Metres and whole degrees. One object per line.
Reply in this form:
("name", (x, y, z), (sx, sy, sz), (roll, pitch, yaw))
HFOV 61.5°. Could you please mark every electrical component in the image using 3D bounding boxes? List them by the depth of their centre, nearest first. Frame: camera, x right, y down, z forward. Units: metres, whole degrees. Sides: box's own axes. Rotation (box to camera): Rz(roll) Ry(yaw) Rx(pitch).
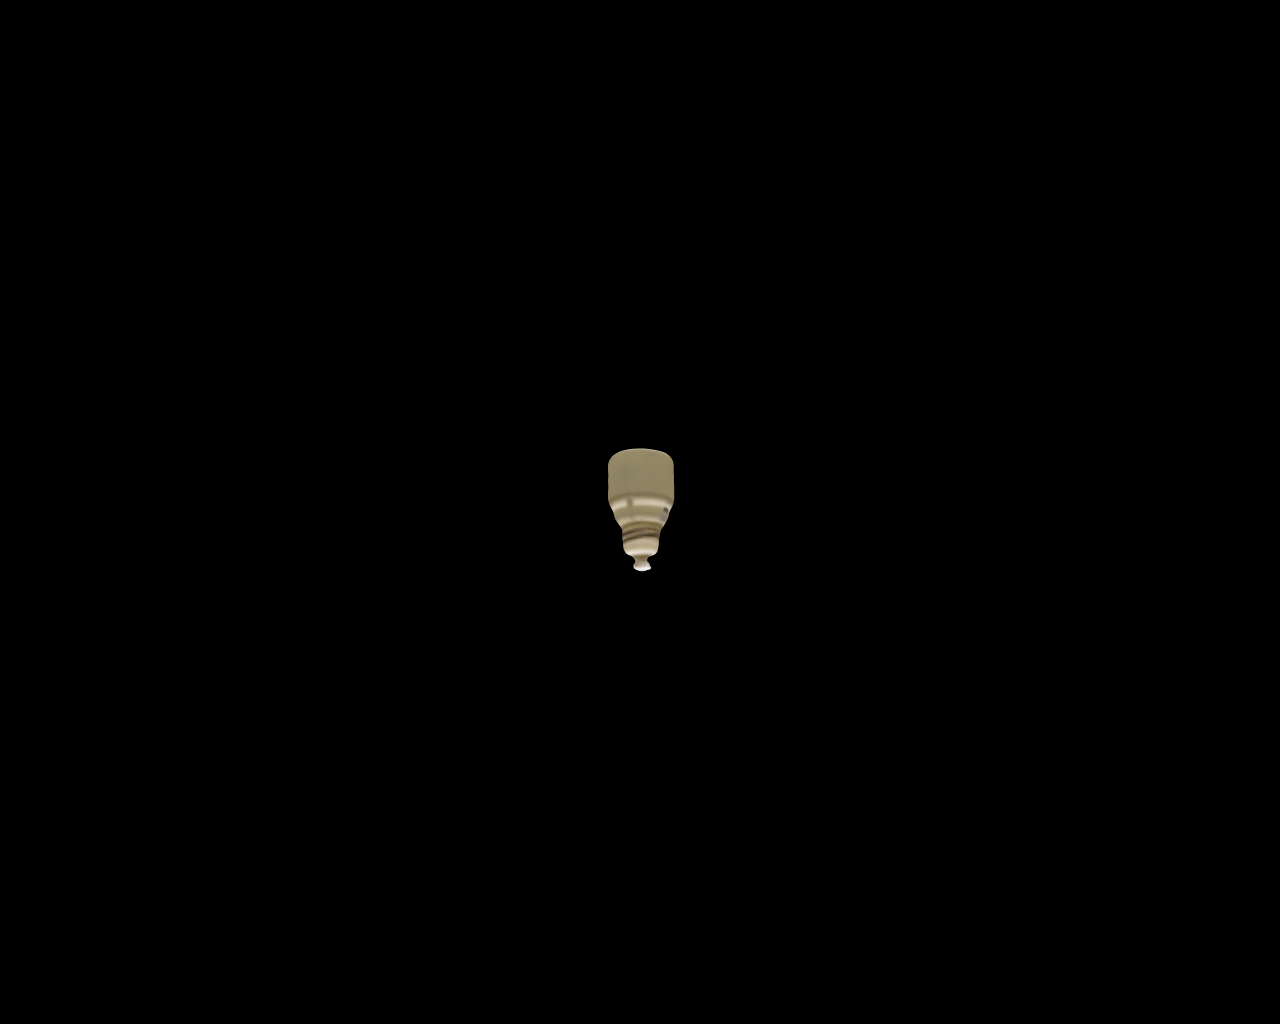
("electrical component", (0.001, -0.003, 0.650), (0.040, 0.078, 0.040), (0, -15, 0))
